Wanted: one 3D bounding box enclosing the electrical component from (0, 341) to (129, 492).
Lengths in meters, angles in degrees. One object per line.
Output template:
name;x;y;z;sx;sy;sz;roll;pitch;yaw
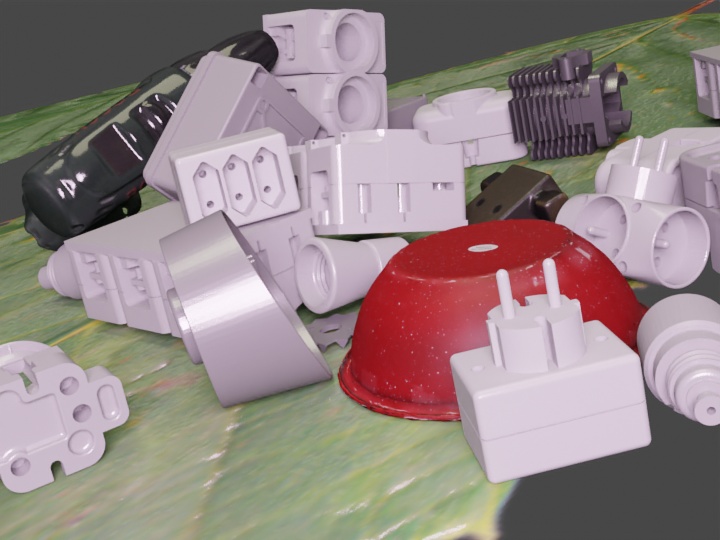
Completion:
electrical component;-0.158;0.066;0.513;0.078;0.058;0.057;-21;22;-26

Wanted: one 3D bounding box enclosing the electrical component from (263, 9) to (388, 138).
electrical component;-0.024;-0.137;0.894;0.062;0.150;0.089;6;12;44

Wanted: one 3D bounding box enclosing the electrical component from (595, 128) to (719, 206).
electrical component;0.190;-0.052;0.658;0.095;0.053;0.059;-25;21;-37

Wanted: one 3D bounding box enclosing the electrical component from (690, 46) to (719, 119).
electrical component;0.379;-0.161;0.870;0.186;0.060;0.105;-12;17;2

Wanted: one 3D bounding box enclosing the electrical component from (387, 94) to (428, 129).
electrical component;0.016;-0.120;0.989;0.062;0.061;0.096;4;23;44

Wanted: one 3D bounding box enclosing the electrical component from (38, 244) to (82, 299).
electrical component;-0.208;0.001;0.787;0.062;0.043;0.043;-12;15;30

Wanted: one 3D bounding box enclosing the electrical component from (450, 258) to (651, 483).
electrical component;0.071;0.034;0.424;0.066;0.076;0.047;-13;16;-4

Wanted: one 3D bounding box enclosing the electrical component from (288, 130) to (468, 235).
electrical component;-0.004;-0.055;0.715;0.089;0.061;0.150;-3;2;-24

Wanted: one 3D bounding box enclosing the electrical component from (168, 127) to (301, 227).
electrical component;-0.080;-0.057;0.655;0.066;0.047;0.077;-16;17;-13

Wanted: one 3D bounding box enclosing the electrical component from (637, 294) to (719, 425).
electrical component;0.133;0.038;0.427;0.040;0.040;0.078;-9;17;12

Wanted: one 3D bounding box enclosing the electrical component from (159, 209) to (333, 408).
electrical component;-0.059;0.019;0.537;0.064;0.099;0.099;-21;18;-8

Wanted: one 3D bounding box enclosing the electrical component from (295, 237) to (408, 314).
electrical component;0.000;0.000;0.635;0.065;0.044;0.044;-7;11;-34

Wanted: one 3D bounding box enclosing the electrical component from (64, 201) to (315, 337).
electrical component;-0.105;0.001;0.679;0.089;0.061;0.150;-26;22;-39

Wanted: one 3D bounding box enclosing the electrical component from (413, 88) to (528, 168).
electrical component;0.097;-0.126;0.956;0.095;0.059;0.053;-9;17;11

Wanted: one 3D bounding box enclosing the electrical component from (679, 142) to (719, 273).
electrical component;0.212;-0.032;0.567;0.054;0.059;0.095;-14;17;-5

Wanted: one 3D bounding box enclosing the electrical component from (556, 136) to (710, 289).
electrical component;0.152;-0.035;0.591;0.044;0.079;0.077;11;3;-32

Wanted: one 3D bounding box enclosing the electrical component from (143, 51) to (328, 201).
electrical component;-0.089;-0.085;0.792;0.056;0.108;0.109;19;-11;34
